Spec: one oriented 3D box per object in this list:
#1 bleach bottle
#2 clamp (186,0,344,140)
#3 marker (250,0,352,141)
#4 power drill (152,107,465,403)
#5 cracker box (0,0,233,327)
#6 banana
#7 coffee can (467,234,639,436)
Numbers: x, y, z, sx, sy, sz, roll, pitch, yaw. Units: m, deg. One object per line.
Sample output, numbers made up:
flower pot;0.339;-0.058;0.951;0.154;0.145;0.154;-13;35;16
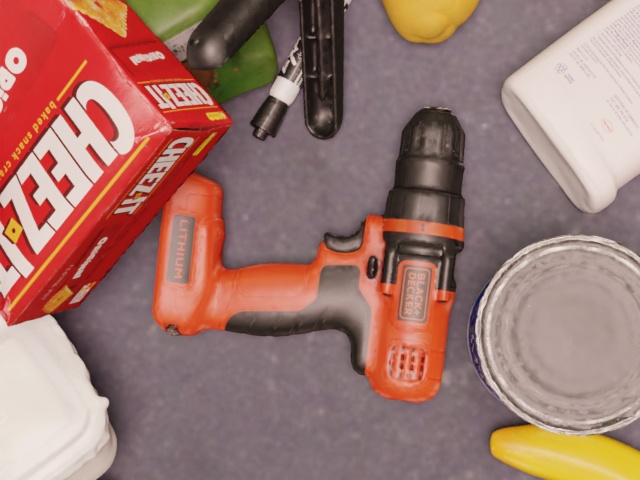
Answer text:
bleach bottle;0.240;-0.127;0.652;0.251;0.068;0.102;-34;83;0
clamp;-0.009;-0.170;0.623;0.036;0.164;0.210;15;95;26
marker;-0.011;-0.119;0.701;0.020;0.020;0.121;29;88;8
power drill;-0.004;0.001;0.669;0.188;0.057;0.184;6;85;7
cracker box;-0.179;-0.084;0.603;0.214;0.072;0.164;49;116;11
banana;0.194;0.166;0.635;0.198;0.037;0.069;43;71;12
coffee can;0.137;0.054;0.605;0.103;0.140;0.103;-1;84;6
